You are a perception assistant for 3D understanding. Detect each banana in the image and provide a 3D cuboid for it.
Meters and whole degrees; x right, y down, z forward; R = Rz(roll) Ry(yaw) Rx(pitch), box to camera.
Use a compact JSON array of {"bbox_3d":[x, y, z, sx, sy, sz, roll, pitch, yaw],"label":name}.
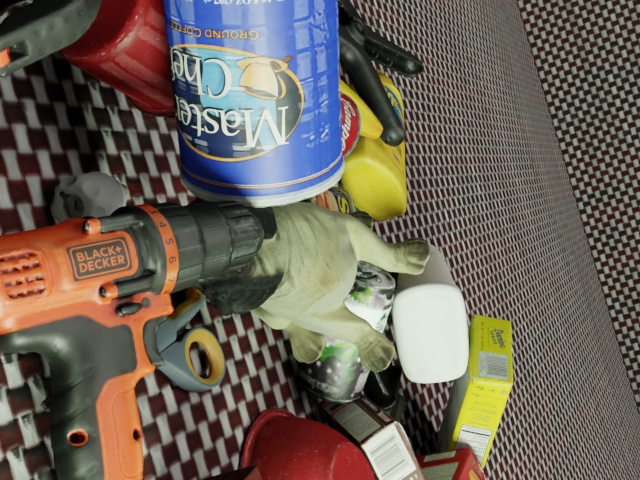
[{"bbox_3d":[-0.005,-0.149,0.978,0.070,0.037,0.197,43,3,33],"label":"banana"}]

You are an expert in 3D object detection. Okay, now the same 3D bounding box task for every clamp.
[{"bbox_3d":[-0.143,-0.153,0.602,0.039,0.120,0.171,81,12,-51],"label":"clamp"},{"bbox_3d":[0.031,-0.199,1.093,0.209,0.036,0.164,41,35,-25],"label":"clamp"}]

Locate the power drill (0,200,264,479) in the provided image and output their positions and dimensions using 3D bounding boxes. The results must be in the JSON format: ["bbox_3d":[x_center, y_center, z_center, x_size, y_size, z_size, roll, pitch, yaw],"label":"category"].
[{"bbox_3d":[-0.088,0.074,0.559,0.184,0.057,0.187,-13,85,-39],"label":"power drill"}]

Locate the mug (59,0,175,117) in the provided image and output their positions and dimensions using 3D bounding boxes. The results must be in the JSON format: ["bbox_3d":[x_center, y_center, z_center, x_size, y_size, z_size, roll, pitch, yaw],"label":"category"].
[{"bbox_3d":[-0.108,-0.143,0.677,0.081,0.117,0.093,25,26,-57],"label":"mug"}]

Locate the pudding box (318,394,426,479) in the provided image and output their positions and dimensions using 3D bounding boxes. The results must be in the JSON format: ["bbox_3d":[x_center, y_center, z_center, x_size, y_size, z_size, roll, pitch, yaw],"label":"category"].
[{"bbox_3d":[0.050,0.183,0.868,0.090,0.039,0.113,28,-35,64],"label":"pudding box"}]

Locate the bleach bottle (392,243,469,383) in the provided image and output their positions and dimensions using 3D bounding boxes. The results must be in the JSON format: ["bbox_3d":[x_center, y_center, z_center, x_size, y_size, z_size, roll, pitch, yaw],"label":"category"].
[{"bbox_3d":[0.109,0.053,1.094,0.250,0.068,0.102,-80,162,-73],"label":"bleach bottle"}]

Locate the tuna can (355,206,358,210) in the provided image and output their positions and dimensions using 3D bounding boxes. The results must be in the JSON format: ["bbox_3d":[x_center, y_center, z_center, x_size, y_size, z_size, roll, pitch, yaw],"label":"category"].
[{"bbox_3d":[0.017,0.002,0.985,0.086,0.034,0.086,50,31,-46],"label":"tuna can"}]

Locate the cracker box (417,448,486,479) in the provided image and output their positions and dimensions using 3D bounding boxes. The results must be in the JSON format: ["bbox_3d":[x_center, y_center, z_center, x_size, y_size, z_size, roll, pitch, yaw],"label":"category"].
[{"bbox_3d":[0.116,0.306,0.950,0.164,0.072,0.213,69,22,-8],"label":"cracker box"}]

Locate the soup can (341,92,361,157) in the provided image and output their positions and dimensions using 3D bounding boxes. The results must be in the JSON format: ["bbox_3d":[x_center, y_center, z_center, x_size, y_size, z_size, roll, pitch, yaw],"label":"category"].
[{"bbox_3d":[-0.020,-0.106,0.909,0.102,0.069,0.068,14,61,-55],"label":"soup can"}]

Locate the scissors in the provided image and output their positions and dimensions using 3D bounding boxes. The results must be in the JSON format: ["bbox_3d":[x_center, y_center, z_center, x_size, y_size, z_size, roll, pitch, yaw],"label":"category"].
[{"bbox_3d":[-0.102,0.081,0.650,0.096,0.016,0.201,64,23,-19],"label":"scissors"}]

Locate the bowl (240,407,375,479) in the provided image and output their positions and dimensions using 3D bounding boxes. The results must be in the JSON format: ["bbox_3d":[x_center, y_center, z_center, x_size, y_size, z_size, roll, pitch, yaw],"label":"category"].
[{"bbox_3d":[0.003,0.197,0.777,0.162,0.055,0.162,49,33,-47],"label":"bowl"}]

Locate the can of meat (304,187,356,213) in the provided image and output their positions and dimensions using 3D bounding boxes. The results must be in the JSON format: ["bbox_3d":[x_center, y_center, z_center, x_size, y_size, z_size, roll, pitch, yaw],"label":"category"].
[{"bbox_3d":[-0.006,0.001,0.899,0.083,0.058,0.102,13,62,-63],"label":"can of meat"}]

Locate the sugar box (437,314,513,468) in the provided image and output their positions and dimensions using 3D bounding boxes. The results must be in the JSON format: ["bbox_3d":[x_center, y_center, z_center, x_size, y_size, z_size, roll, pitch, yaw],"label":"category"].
[{"bbox_3d":[0.152,0.171,1.065,0.093,0.048,0.176,-77,175,-52],"label":"sugar box"}]

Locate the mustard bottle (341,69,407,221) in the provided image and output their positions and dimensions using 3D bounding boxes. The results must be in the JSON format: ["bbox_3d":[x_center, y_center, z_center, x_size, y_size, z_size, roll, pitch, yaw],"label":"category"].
[{"bbox_3d":[0.059,-0.117,1.147,0.096,0.058,0.191,50,30,-38],"label":"mustard bottle"}]

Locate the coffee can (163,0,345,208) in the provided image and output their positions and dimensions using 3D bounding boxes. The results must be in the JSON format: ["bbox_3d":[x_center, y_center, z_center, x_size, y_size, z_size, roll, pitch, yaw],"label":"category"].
[{"bbox_3d":[-0.038,-0.104,0.632,0.102,0.103,0.140,-67,157,-59],"label":"coffee can"}]

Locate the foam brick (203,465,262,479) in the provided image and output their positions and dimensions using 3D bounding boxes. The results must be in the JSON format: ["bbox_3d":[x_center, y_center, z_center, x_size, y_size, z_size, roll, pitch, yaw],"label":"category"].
[{"bbox_3d":[-0.056,0.185,0.640,0.053,0.051,0.078,-30,102,-67],"label":"foam brick"}]
